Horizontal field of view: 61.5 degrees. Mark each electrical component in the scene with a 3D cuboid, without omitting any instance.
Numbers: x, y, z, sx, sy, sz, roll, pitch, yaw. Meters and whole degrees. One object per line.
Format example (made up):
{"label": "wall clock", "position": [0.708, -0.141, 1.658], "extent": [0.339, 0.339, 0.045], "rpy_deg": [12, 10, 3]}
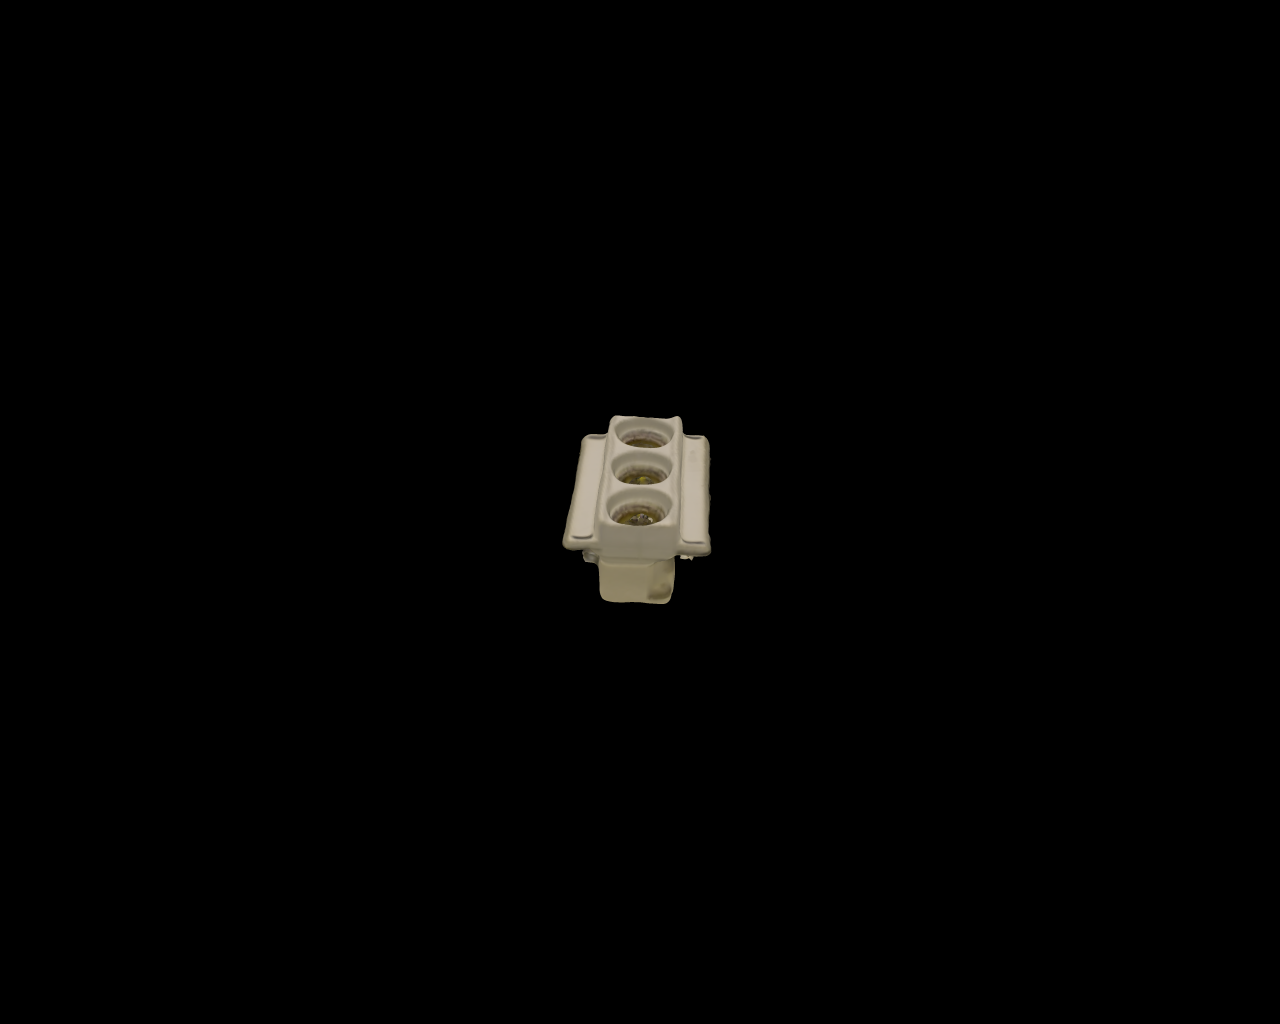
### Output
{"label": "electrical component", "position": [0.001, -0.003, 0.650], "extent": [0.079, 0.063, 0.121], "rpy_deg": [1, 35, 2]}
